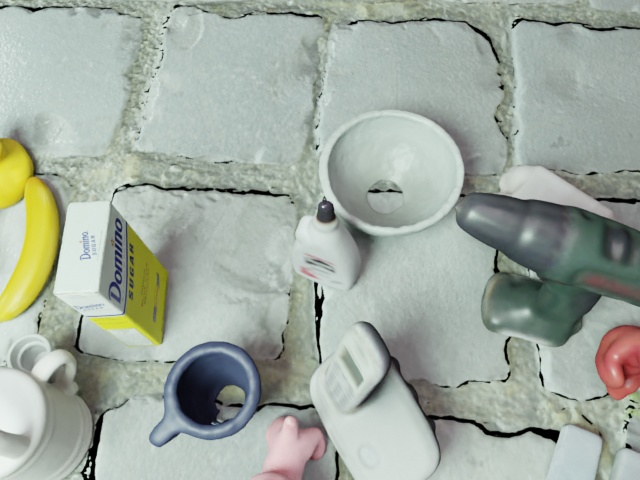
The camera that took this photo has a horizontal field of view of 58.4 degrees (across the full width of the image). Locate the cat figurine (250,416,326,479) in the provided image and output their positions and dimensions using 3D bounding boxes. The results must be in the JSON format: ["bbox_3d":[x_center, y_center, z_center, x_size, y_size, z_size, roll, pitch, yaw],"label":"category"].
[{"bbox_3d":[-0.038,0.226,0.528,0.067,0.118,0.128,12,66,7],"label":"cat figurine"}]

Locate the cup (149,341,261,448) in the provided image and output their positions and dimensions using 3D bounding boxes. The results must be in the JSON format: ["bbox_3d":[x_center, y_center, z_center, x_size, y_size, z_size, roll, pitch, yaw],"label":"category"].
[{"bbox_3d":[-0.109,0.165,0.569,0.118,0.095,0.091,-40,71,-16],"label":"cup"}]

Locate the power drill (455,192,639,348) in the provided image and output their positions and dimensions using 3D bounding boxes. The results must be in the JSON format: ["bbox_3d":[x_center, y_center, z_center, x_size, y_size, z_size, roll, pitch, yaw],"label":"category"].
[{"bbox_3d":[0.228,0.036,0.560,0.229,0.208,0.075,12,66,7],"label":"power drill"}]

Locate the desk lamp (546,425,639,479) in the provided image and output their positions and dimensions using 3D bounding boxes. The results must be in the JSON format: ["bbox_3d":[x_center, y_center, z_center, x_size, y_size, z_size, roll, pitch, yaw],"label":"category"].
[{"bbox_3d":[0.247,0.249,0.461,0.117,0.213,0.203,22,68,11],"label":"desk lamp"}]

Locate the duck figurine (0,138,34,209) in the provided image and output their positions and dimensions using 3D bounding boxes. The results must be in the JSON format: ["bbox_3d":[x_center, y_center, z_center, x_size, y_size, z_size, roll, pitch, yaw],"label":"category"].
[{"bbox_3d":[-0.404,-0.096,0.697,0.077,0.086,0.104,-8,66,-3],"label":"duck figurine"}]

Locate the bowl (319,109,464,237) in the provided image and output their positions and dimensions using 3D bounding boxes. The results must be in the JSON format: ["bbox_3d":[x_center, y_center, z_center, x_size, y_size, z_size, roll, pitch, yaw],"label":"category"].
[{"bbox_3d":[0.082,-0.069,0.683,0.167,0.075,0.167,0,66,1],"label":"bowl"}]

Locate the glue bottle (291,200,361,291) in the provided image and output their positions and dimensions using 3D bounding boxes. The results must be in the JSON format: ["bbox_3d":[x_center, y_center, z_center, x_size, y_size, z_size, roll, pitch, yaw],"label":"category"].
[{"bbox_3d":[0.005,0.002,0.598,0.078,0.173,0.037,16,67,8],"label":"glue bottle"}]

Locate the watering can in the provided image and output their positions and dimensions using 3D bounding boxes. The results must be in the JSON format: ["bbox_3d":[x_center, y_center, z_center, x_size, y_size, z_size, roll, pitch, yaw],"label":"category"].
[{"bbox_3d":[-0.293,0.174,0.514,0.101,0.194,0.173,11,66,6],"label":"watering can"}]

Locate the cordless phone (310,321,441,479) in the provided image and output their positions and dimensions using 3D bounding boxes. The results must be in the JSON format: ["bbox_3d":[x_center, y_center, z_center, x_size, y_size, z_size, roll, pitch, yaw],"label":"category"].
[{"bbox_3d":[0.052,0.155,0.522,0.094,0.185,0.147,-30,68,-12],"label":"cordless phone"}]

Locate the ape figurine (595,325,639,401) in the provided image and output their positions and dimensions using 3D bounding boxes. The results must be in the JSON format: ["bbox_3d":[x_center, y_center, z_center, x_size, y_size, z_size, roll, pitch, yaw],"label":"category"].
[{"bbox_3d":[0.330,0.119,0.585,0.077,0.092,0.076,2,66,2],"label":"ape figurine"}]

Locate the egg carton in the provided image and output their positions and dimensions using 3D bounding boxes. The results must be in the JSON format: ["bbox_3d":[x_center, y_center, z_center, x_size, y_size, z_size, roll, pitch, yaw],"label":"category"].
[{"bbox_3d":[0.260,-0.016,0.660,0.150,0.069,0.107,37,71,16],"label":"egg carton"}]
